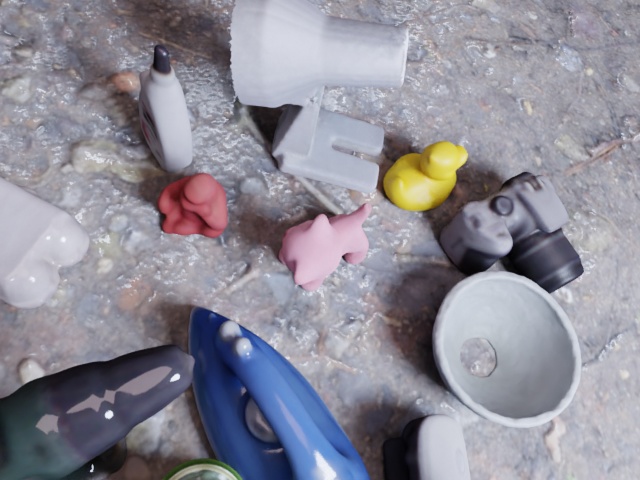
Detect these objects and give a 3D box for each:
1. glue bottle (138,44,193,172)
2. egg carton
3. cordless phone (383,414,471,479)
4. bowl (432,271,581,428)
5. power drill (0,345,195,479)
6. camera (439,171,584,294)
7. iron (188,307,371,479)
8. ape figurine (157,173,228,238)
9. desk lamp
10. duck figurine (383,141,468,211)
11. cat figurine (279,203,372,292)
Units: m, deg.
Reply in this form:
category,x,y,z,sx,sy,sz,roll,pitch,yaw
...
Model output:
category,x,y,z,sx,sy,sz,roll,pitch,yaw
glue bottle,-0.163,-0.143,0.597,0.037,0.173,0.078,-29,77,-23
egg carton,-0.310,-0.003,0.559,0.150,0.069,0.107,27,64,-1
cordless phone,0.127,0.227,0.506,0.094,0.185,0.147,0,68,-14
bowl,0.192,0.123,0.628,0.167,0.074,0.167,5,66,-12
power drill,-0.208,0.155,0.440,0.230,0.208,0.075,-22,74,-21
camera,0.242,0.000,0.678,0.143,0.100,0.136,-26,76,-22
iron,-0.047,0.152,0.519,0.119,0.141,0.258,-31,78,-23
ape figurine,-0.129,-0.042,0.608,0.078,0.092,0.076,42,64,6
desk lamp,-0.001,-0.165,0.625,0.203,0.213,0.118,14,65,-8
duck figurine,0.132,-0.085,0.695,0.105,0.086,0.077,-22,74,-21
cat figurine,0.006,0.002,0.609,0.128,0.117,0.067,-35,79,-24
